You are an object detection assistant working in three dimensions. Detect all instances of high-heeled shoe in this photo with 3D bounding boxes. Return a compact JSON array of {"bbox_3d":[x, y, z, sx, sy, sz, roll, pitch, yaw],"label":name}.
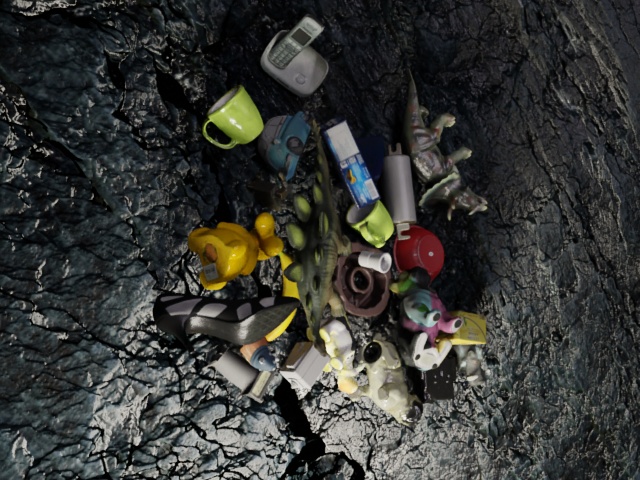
[{"bbox_3d":[-0.174,0.121,0.984,0.249,0.086,0.145,-18,48,-25],"label":"high-heeled shoe"}]

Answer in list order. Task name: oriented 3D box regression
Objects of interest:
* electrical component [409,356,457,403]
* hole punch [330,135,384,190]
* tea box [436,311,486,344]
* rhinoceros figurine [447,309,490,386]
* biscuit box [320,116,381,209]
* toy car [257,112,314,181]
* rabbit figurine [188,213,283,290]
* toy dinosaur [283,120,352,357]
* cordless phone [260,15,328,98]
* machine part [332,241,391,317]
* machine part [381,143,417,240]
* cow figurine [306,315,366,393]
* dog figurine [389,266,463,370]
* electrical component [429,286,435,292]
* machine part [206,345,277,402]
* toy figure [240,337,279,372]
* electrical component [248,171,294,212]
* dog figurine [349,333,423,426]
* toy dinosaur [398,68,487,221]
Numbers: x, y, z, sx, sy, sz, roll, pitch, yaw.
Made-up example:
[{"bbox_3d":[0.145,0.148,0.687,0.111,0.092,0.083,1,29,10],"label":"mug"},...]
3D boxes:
[{"bbox_3d":[0.275,0.325,1.309,0.115,0.058,0.134,6,78,-36],"label":"electrical component"},{"bbox_3d":[0.095,-0.187,1.269,0.142,0.092,0.115,-18,95,-39],"label":"hole punch"},{"bbox_3d":[0.298,0.211,1.278,0.098,0.170,0.068,13,74,-31],"label":"tea box"},{"bbox_3d":[0.366,0.269,1.351,0.073,0.112,0.190,-4,75,-38],"label":"rhinoceros figurine"},{"bbox_3d":[0.065,-0.168,1.180,0.059,0.063,0.202,-28,116,-1],"label":"biscuit box"},{"bbox_3d":[-0.080,-0.211,1.145,0.103,0.109,0.161,20,60,-4],"label":"toy car"},{"bbox_3d":[-0.144,0.006,1.041,0.173,0.162,0.122,-10,74,-53],"label":"rabbit figurine"},{"bbox_3d":[-0.002,-0.003,1.088,0.198,0.105,0.471,52,35,-68],"label":"toy dinosaur"},{"bbox_3d":[-0.029,-0.405,1.165,0.146,0.184,0.089,32,60,-26],"label":"cordless phone"},{"bbox_3d":[0.085,0.091,1.225,0.179,0.056,0.179,7,78,-34],"label":"machine part"},{"bbox_3d":[0.191,-0.120,1.328,0.079,0.079,0.243,0,82,-35],"label":"machine part"},{"bbox_3d":[0.048,0.242,1.164,0.098,0.068,0.167,-32,101,-41],"label":"cow figurine"},{"bbox_3d":[0.215,0.167,1.236,0.108,0.219,0.191,16,106,-28],"label":"dog figurine"},{"bbox_3d":[0.273,0.150,1.363,0.094,0.021,0.063,49,58,-16],"label":"electrical component"},{"bbox_3d":[-0.150,0.253,1.041,0.138,0.039,0.084,37,70,-25],"label":"machine part"},{"bbox_3d":[-0.130,0.187,1.023,0.064,0.057,0.154,-9,58,-38],"label":"toy figure"},{"bbox_3d":[-0.099,-0.102,1.114,0.045,0.102,0.078,-57,138,-24],"label":"electrical component"},{"bbox_3d":[0.169,0.320,1.224,0.190,0.121,0.172,35,65,-40],"label":"dog figurine"},{"bbox_3d":[0.275,-0.229,1.390,0.192,0.131,0.404,-40,98,-34],"label":"toy dinosaur"}]
